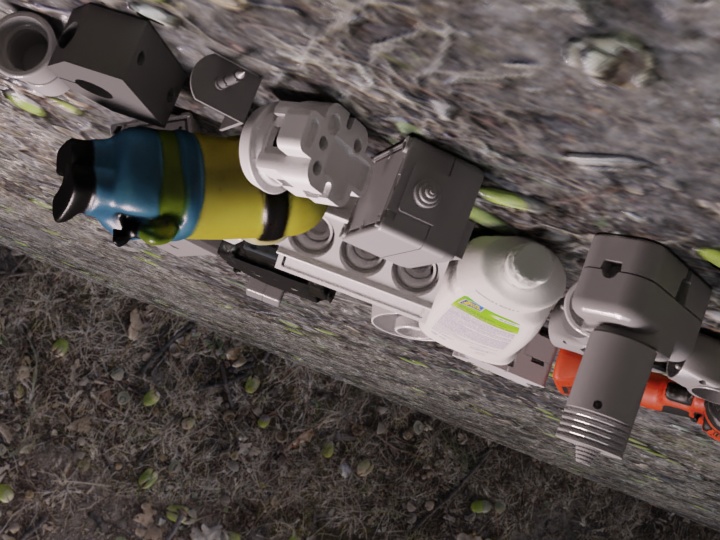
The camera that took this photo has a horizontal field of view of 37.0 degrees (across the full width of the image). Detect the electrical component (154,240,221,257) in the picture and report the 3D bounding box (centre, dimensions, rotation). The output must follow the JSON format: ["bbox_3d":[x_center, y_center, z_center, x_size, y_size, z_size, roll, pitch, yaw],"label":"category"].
[{"bbox_3d":[-0.172,-0.047,1.069,0.062,0.061,0.096,28,168,-37],"label":"electrical component"}]

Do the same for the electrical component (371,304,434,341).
[{"bbox_3d":[0.059,0.034,1.098,0.099,0.064,0.099,9,161,3],"label":"electrical component"}]

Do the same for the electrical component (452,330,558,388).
[{"bbox_3d":[0.149,0.076,1.089,0.089,0.055,0.050,23,170,-12],"label":"electrical component"}]

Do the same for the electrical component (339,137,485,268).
[{"bbox_3d":[0.037,-0.039,0.672,0.061,0.061,0.096,24,170,-15],"label":"electrical component"}]

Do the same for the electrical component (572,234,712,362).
[{"bbox_3d":[0.185,0.023,0.708,0.054,0.059,0.095,12,167,44],"label":"electrical component"}]

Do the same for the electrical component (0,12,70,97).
[{"bbox_3d":[-0.214,-0.140,0.715,0.044,0.044,0.065,20,175,5],"label":"electrical component"}]

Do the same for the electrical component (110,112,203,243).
[{"bbox_3d":[-0.146,-0.073,0.802,0.062,0.096,0.061,-9,169,1],"label":"electrical component"}]

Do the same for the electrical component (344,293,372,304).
[{"bbox_3d":[0.000,0.000,0.958,0.099,0.064,0.099,21,170,4],"label":"electrical component"}]

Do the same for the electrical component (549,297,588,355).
[{"bbox_3d":[0.187,0.043,0.862,0.077,0.043,0.079,12,167,41],"label":"electrical component"}]

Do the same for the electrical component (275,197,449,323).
[{"bbox_3d":[0.007,-0.020,0.811,0.121,0.078,0.063,20,-160,3],"label":"electrical component"}]

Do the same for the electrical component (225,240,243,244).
[{"bbox_3d":[-0.124,-0.059,0.946,0.066,0.047,0.077,24,170,-14],"label":"electrical component"}]

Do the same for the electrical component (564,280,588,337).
[{"bbox_3d":[0.174,0.028,0.785,0.045,0.045,0.055,18,179,18],"label":"electrical component"}]

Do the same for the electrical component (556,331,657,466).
[{"bbox_3d":[0.154,0.084,0.679,0.043,0.081,0.043,21,170,4],"label":"electrical component"}]

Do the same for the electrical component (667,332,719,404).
[{"bbox_3d":[0.285,0.084,0.867,0.077,0.044,0.079,21,166,-2],"label":"electrical component"}]

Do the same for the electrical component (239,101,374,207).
[{"bbox_3d":[-0.036,-0.073,0.658,0.057,0.058,0.078,11,167,33],"label":"electrical component"}]

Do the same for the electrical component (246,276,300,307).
[{"bbox_3d":[-0.075,0.007,1.153,0.077,0.065,0.047,21,170,-2],"label":"electrical component"}]
